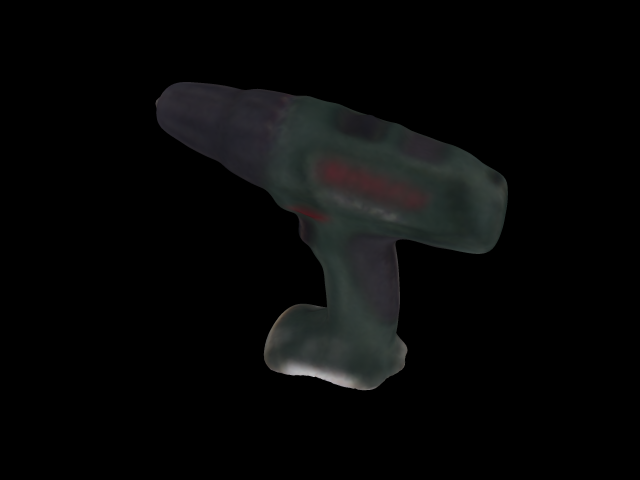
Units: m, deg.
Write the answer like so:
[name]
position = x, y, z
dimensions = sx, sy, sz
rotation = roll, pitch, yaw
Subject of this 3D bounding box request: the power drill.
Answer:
[power drill]
position = 0.004, 0.001, 0.400
dimensions = 0.229, 0.208, 0.076
rotation = 8, 36, 11
